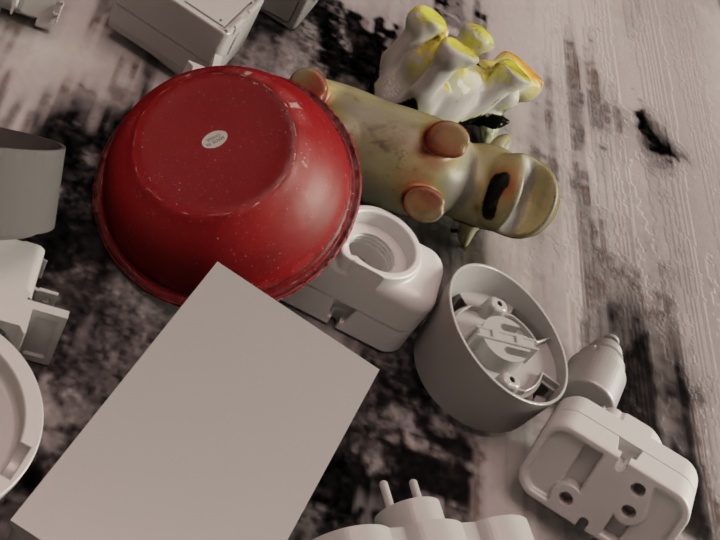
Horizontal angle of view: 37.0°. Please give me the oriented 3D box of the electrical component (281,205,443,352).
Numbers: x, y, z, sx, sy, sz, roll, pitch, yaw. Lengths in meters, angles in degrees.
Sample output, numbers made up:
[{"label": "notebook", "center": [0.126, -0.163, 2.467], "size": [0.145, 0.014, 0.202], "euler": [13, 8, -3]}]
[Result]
[{"label": "electrical component", "center": [0.000, 0.000, 0.667], "size": [0.095, 0.059, 0.053], "euler": [28, 44, -8]}]

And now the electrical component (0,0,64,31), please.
[{"label": "electrical component", "center": [-0.226, -0.192, 0.708], "size": [0.064, 0.042, 0.081], "euler": [16, 47, -22]}]

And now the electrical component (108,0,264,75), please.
[{"label": "electrical component", "center": [-0.127, -0.180, 0.744], "size": [0.096, 0.061, 0.061], "euler": [33, 43, -3]}]

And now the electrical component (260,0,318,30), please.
[{"label": "electrical component", "center": [-0.072, -0.241, 0.831], "size": [0.096, 0.061, 0.061], "euler": [32, 43, -4]}]

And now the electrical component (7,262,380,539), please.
[{"label": "electrical component", "center": [-0.079, 0.096, 0.533], "size": [0.105, 0.060, 0.186], "euler": [34, 43, -2]}]

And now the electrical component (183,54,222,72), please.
[{"label": "electrical component", "center": [-0.094, -0.097, 0.707], "size": [0.064, 0.042, 0.081], "euler": [21, 45, -17]}]

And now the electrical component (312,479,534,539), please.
[{"label": "electrical component", "center": [0.030, 0.143, 0.566], "size": [0.138, 0.052, 0.073], "euler": [4, 51, -29]}]

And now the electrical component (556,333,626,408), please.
[{"label": "electrical component", "center": [0.158, 0.070, 0.718], "size": [0.040, 0.040, 0.078], "euler": [37, 43, 2]}]

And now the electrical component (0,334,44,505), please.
[{"label": "electrical component", "center": [-0.201, 0.075, 0.475], "size": [0.108, 0.060, 0.108], "euler": [17, 46, -19]}]

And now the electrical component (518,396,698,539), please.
[{"label": "electrical component", "center": [0.150, 0.122, 0.644], "size": [0.095, 0.053, 0.059], "euler": [32, 24, 12]}]

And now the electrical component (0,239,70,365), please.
[{"label": "electrical component", "center": [-0.191, 0.015, 0.550], "size": [0.081, 0.042, 0.063], "euler": [18, 42, -18]}]

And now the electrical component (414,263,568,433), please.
[{"label": "electrical component", "center": [0.084, 0.050, 0.672], "size": [0.099, 0.064, 0.099], "euler": [17, 46, -19]}]
